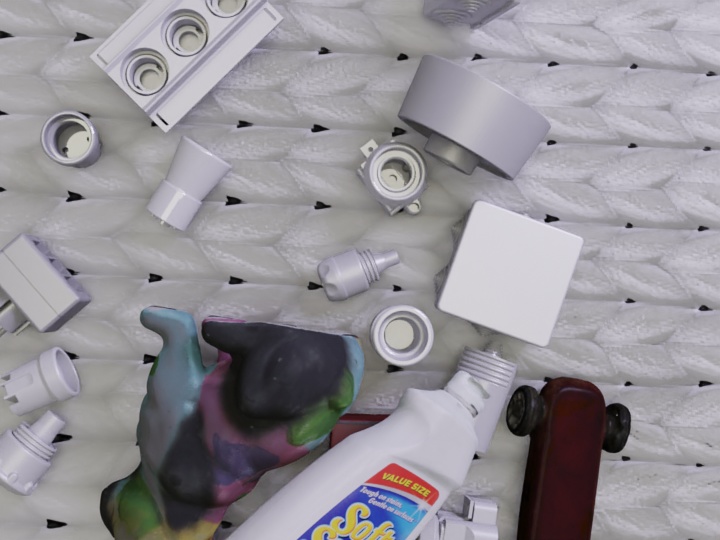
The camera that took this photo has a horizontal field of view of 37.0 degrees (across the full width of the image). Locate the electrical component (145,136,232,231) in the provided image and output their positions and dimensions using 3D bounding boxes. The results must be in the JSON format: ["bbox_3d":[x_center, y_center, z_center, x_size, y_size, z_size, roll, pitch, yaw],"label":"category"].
[{"bbox_3d":[-0.132,-0.063,0.813,0.044,0.044,0.065,32,92,-1],"label":"electrical component"}]

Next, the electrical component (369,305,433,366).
[{"bbox_3d":[0.030,0.049,0.809,0.045,0.055,0.045,0,88,-3],"label":"electrical component"}]

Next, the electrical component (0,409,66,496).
[{"bbox_3d":[-0.247,0.133,0.800,0.048,0.048,0.062,41,80,-1],"label":"electrical component"}]

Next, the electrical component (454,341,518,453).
[{"bbox_3d":[0.090,0.093,0.817,0.043,0.043,0.081,21,87,-2],"label":"electrical component"}]

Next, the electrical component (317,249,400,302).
[{"bbox_3d":[0.000,0.000,0.820,0.061,0.035,0.035,-20,89,-5],"label":"electrical component"}]

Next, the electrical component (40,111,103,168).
[{"bbox_3d":[-0.214,-0.096,0.807,0.040,0.046,0.040,0,88,-3],"label":"electrical component"}]

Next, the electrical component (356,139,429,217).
[{"bbox_3d":[0.026,-0.071,0.813,0.048,0.055,0.066,-38,90,-4],"label":"electrical component"}]

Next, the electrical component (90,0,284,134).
[{"bbox_3d":[-0.128,-0.170,0.805,0.078,0.063,0.121,45,87,-1],"label":"electrical component"}]

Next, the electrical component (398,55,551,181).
[{"bbox_3d":[0.079,-0.105,0.794,0.108,0.108,0.060,29,93,-2],"label":"electrical component"}]

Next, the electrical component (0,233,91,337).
[{"bbox_3d":[-0.254,0.023,0.800,0.077,0.047,0.065,-41,90,-3],"label":"electrical component"}]

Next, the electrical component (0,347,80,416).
[{"bbox_3d":[-0.239,0.084,0.804,0.046,0.040,0.040,-24,89,2],"label":"electrical component"}]

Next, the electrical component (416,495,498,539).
[{"bbox_3d":[0.067,0.208,0.806,0.057,0.058,0.078,9,88,-6],"label":"electrical component"}]

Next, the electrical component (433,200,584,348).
[{"bbox_3d":[0.111,0.004,0.818,0.100,0.048,0.099,20,87,-2],"label":"electrical component"}]

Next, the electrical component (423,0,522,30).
[{"bbox_3d":[0.085,-0.235,0.801,0.048,0.100,0.099,6,88,-15],"label":"electrical component"}]
